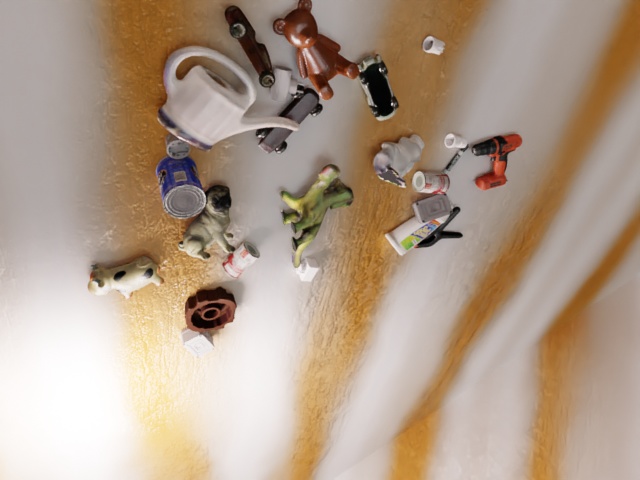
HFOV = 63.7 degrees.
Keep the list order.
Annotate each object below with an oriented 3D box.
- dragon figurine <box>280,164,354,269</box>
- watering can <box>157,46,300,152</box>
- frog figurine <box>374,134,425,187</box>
[{"bbox_3d":[0.005,-0.079,1.568,0.244,0.124,0.400,-25,147,-16],"label":"dragon figurine"},{"bbox_3d":[-0.228,-0.298,1.215,0.343,0.106,0.222,34,110,-35],"label":"watering can"},{"bbox_3d":[0.234,-0.252,1.534,0.136,0.123,0.161,33,74,-34],"label":"frog figurine"}]
